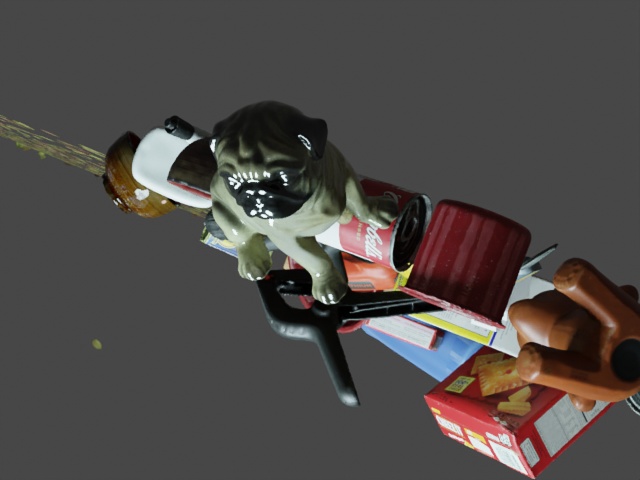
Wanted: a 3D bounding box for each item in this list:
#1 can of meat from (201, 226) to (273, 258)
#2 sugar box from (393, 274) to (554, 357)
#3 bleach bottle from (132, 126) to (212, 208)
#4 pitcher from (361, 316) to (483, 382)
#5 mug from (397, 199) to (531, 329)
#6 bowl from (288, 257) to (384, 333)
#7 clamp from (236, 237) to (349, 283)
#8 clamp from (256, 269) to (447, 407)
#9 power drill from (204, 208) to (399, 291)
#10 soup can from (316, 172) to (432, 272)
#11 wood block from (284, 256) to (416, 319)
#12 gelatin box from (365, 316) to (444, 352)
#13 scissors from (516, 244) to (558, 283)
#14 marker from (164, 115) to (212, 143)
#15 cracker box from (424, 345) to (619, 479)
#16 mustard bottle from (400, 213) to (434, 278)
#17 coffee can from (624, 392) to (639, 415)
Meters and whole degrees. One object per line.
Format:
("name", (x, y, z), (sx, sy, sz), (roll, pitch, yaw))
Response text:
("can of meat", (-0.092, -0.025, 1.334), (0.084, 0.102, 0.057), (24, 177, -12))
("sugar box", (0.172, 0.063, 1.162), (0.176, 0.093, 0.048), (23, 177, -17))
("bleach bottle", (-0.155, -0.078, 1.229), (0.102, 0.068, 0.251), (25, 179, -6))
("pitcher", (0.172, 0.117, 1.459), (0.144, 0.149, 0.243), (35, 180, -37))
("mug", (0.125, 0.021, 0.871), (0.093, 0.081, 0.117), (19, 176, 31))
("bowl", (0.031, 0.029, 1.305), (0.055, 0.162, 0.162), (-17, -157, -38))
("clamp", (0.001, -0.002, 1.029), (0.120, 0.039, 0.172), (22, 149, -18))
("clamp", (0.020, 0.073, 1.107), (0.210, 0.164, 0.036), (30, 146, 40))
("power drill", (-0.008, 0.001, 1.153), (0.185, 0.057, 0.187), (-2, 159, 34))
("soup can", (0.034, -0.021, 0.899), (0.102, 0.068, 0.068), (20, 177, 27))
("wood block", (0.069, 0.035, 1.392), (0.206, 0.090, 0.090), (19, 177, 32))
("gelatin box", (0.106, 0.112, 1.338), (0.089, 0.030, 0.073), (20, 177, 15))
("scissors", (0.166, 0.033, 0.968), (0.096, 0.016, 0.201), (-24, 171, 6))
("marker", (-0.104, -0.092, 1.032), (0.020, 0.020, 0.120), (18, 175, 44))
("cracker box", (0.251, 0.157, 1.217), (0.164, 0.213, 0.072), (16, 139, 60))
("mustard bottle", (0.108, 0.010, 1.000), (0.096, 0.058, 0.191), (15, 176, 6))
("coffee can", (0.432, 0.175, 1.256), (0.103, 0.103, 0.140), (18, 175, 46))
